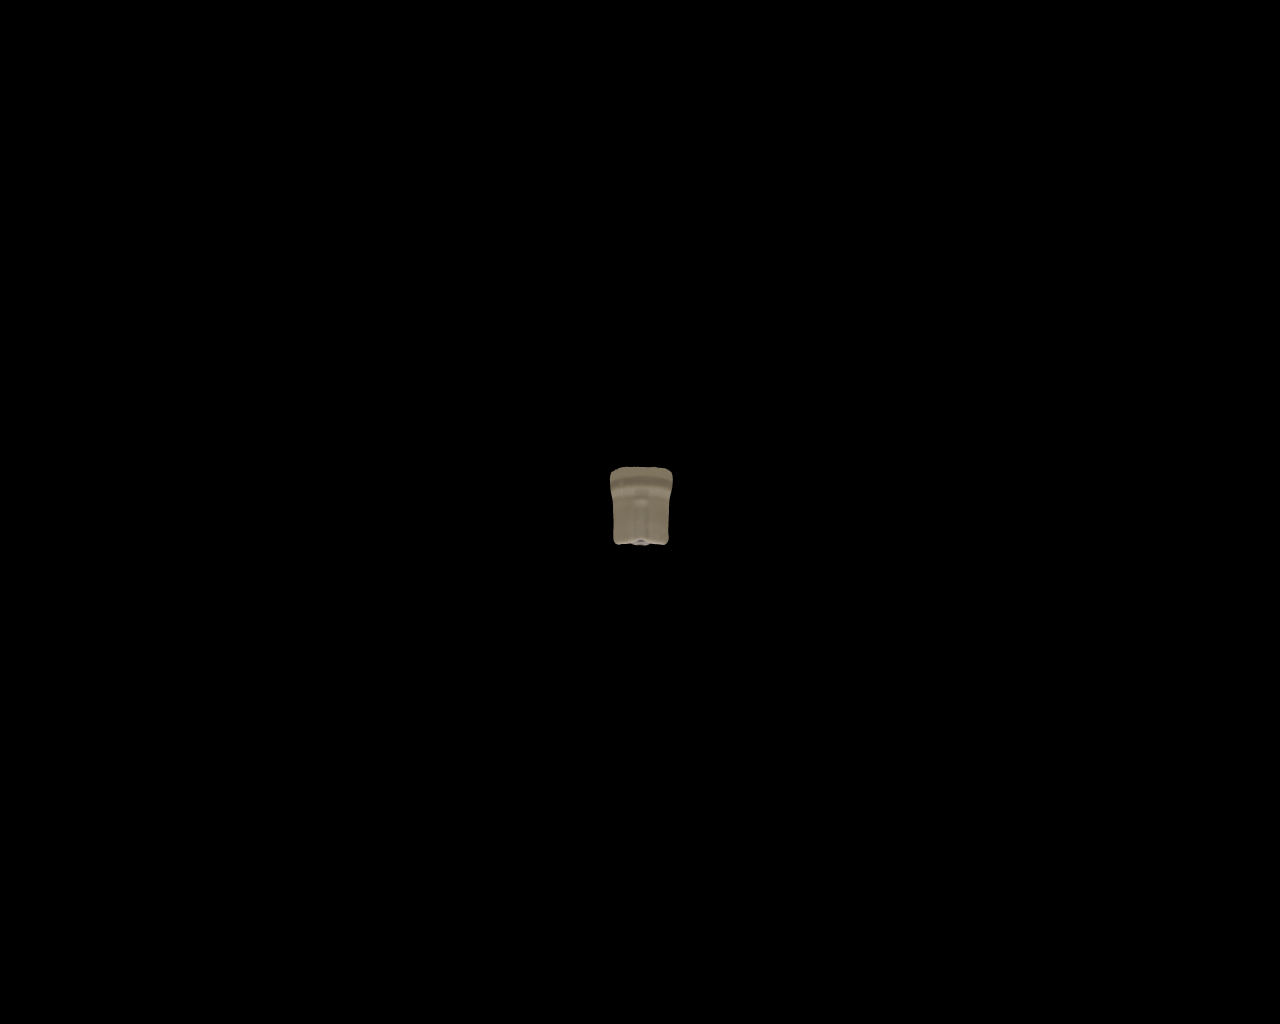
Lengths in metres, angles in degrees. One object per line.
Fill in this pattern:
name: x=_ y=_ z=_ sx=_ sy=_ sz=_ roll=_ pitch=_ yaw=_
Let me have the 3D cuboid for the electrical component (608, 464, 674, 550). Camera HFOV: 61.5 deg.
electrical component: x=0.001 y=-0.003 z=0.650 sx=0.040 sy=0.046 sz=0.040 roll=0 pitch=-11 yaw=0
